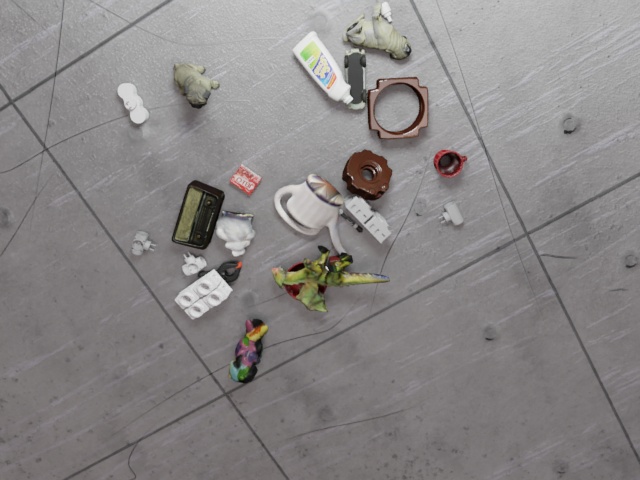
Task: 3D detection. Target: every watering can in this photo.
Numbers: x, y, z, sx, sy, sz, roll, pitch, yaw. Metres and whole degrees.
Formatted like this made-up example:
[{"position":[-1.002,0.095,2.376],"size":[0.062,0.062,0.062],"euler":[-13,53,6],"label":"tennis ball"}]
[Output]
[{"position":[0.006,-0.092,1.820],"size":[0.346,0.106,0.220],"euler":[35,123,-10],"label":"watering can"}]

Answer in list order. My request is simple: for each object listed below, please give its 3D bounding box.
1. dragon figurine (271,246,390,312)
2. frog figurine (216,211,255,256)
[{"position":[0.022,0.163,1.864],"size":[0.410,0.125,0.238],"euler":[20,123,-5],"label":"dragon figurine"},{"position":[-0.303,-0.018,1.840],"size":[0.137,0.123,0.159],"euler":[5,95,-23],"label":"frog figurine"}]
